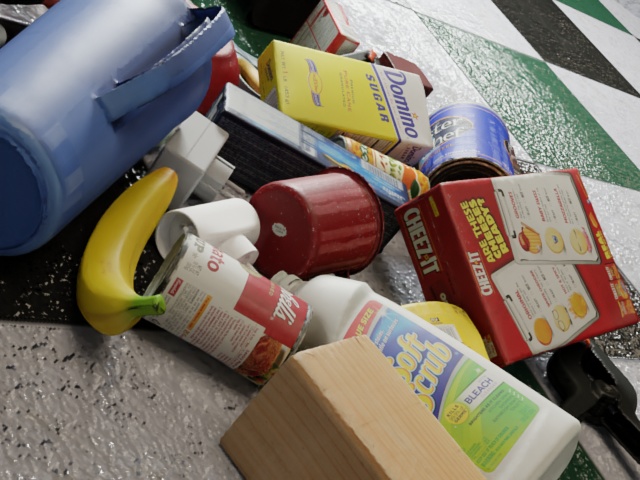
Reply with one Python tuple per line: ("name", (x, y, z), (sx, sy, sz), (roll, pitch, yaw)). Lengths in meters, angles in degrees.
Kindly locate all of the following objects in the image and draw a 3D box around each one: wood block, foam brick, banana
("wood block", (0.045, 0.169, 0.663), (0.206, 0.090, 0.090), (50, 29, 21))
("foam brick", (0.079, -0.165, 1.211), (0.052, 0.078, 0.051), (15, 37, -37))
("banana", (-0.130, 0.011, 0.723), (0.198, 0.069, 0.037), (-101, 172, -60))

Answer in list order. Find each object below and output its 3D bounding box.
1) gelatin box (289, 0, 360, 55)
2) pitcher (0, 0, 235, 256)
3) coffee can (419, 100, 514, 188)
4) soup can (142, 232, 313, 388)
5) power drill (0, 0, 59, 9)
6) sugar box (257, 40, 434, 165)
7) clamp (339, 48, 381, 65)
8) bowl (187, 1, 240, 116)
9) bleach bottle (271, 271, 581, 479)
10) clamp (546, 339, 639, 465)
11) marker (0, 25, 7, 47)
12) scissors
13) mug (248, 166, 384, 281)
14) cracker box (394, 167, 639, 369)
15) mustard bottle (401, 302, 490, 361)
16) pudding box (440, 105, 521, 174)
("gelatin box", (0.005, -0.223, 1.215), (0.030, 0.073, 0.089), (20, 32, -32))
("pitcher", (-0.167, -0.095, 0.742), (0.145, 0.149, 0.242), (26, 34, 1))
("coffee can", (0.155, -0.074, 1.138), (0.102, 0.103, 0.140), (31, 29, -13))
("soup can", (-0.066, 0.048, 0.734), (0.102, 0.069, 0.068), (32, 29, -12))
("power drill", (-0.292, -0.229, 0.864), (0.187, 0.057, 0.185), (-9, 45, -40))
("sugar box", (0.027, -0.136, 1.071), (0.176, 0.048, 0.093), (6, 62, -26))
("clamp", (0.037, -0.139, 1.134), (0.120, 0.039, 0.171), (43, 48, -9))
("bowl", (-0.134, -0.183, 1.013), (0.162, 0.055, 0.162), (29, 29, -18))
("bleach bottle", (0.054, 0.102, 0.765), (0.251, 0.068, 0.102), (33, 58, 26))
("clamp", (0.250, 0.151, 0.984), (0.164, 0.036, 0.210), (21, 28, -18))
("marker", (-0.294, -0.158, 0.825), (0.020, 0.020, 0.120), (47, 29, 16))
("scissors", (-0.086, -0.204, 1.141), (0.096, 0.016, 0.202), (9, 40, -45))
("mug", (-0.006, 0.001, 0.868), (0.081, 0.093, 0.117), (-12, 89, -49))
("cracker box", (0.182, 0.026, 0.976), (0.213, 0.072, 0.164), (-9, 75, -43))
("mustard bottle", (0.110, 0.135, 0.818), (0.096, 0.058, 0.192), (-1, 46, -31))
("pudding box", (0.185, -0.106, 1.288), (0.113, 0.039, 0.090), (30, 29, -16))
